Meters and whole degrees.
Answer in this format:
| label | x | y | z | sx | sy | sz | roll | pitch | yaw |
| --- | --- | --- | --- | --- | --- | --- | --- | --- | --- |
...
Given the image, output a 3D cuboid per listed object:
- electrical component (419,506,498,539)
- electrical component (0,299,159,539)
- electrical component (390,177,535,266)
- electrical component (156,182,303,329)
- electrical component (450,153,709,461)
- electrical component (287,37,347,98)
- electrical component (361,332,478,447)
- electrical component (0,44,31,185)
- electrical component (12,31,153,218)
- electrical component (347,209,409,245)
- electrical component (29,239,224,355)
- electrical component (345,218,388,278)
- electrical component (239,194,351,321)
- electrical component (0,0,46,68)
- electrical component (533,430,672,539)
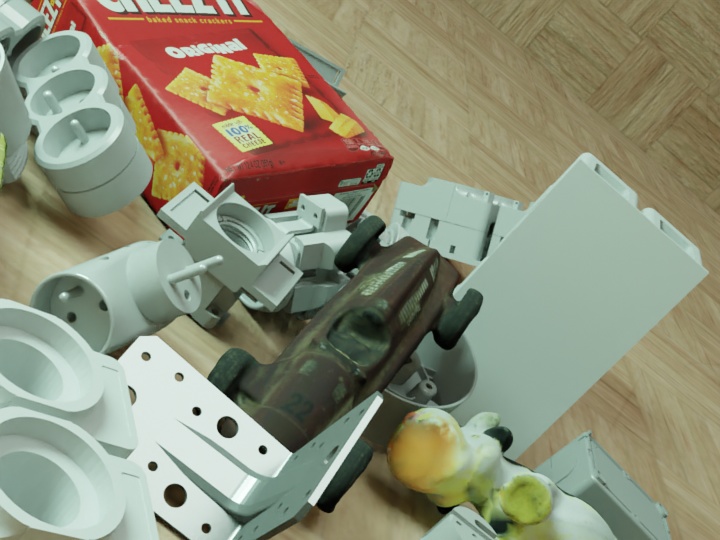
| label | x | y | z | sx | sy | sz | roll | pitch | yaw |
| --- | --- | --- | --- | --- | --- | --- | --- | --- | --- |
| electrical component | 0.044 | 0.145 | 0.534 | 0.040 | 0.046 | 0.040 | 35 | 21 | -16 |
| electrical component | -0.160 | 0.051 | 0.343 | 0.186 | 0.060 | 0.105 | 25 | 26 | -37 |
| electrical component | 0.129 | -0.027 | 0.893 | 0.186 | 0.060 | 0.105 | 17 | 5 | 34 |
| electrical component | -0.077 | -0.006 | 0.597 | 0.081 | 0.063 | 0.042 | 40 | 32 | -2 |
| electrical component | 0.125 | 0.025 | 0.721 | 0.105 | 0.186 | 0.060 | 42 | 20 | 2 |
| electrical component | -0.080 | -0.159 | 0.904 | 0.121 | 0.078 | 0.063 | 22 | 6 | -42 |
| electrical component | 0.016 | 0.055 | 0.642 | 0.099 | 0.064 | 0.099 | 35 | 22 | -17 |
| electrical component | -0.191 | -0.078 | 0.545 | 0.043 | 0.043 | 0.081 | 51 | -19 | 25 |
| electrical component | -0.154 | -0.075 | 0.621 | 0.138 | 0.052 | 0.073 | 58 | -6 | 45 |
| electrical component | 0.003 | -0.021 | 0.803 | 0.055 | 0.048 | 0.066 | 27 | 24 | -16 |
| electrical component | -0.102 | 0.009 | 0.510 | 0.043 | 0.079 | 0.077 | 69 | 20 | -6 |
| electrical component | 0.000 | 0.000 | 0.742 | 0.047 | 0.055 | 0.055 | 42 | 20 | -10 |
| electrical component | -0.043 | -0.005 | 0.655 | 0.057 | 0.078 | 0.058 | -10 | 32 | -40 |
| electrical component | -0.237 | -0.137 | 0.597 | 0.074 | 0.052 | 0.138 | 38 | 21 | -8 |
| electrical component | 0.154 | 0.163 | 0.684 | 0.096 | 0.061 | 0.061 | 46 | 18 | -9 |
